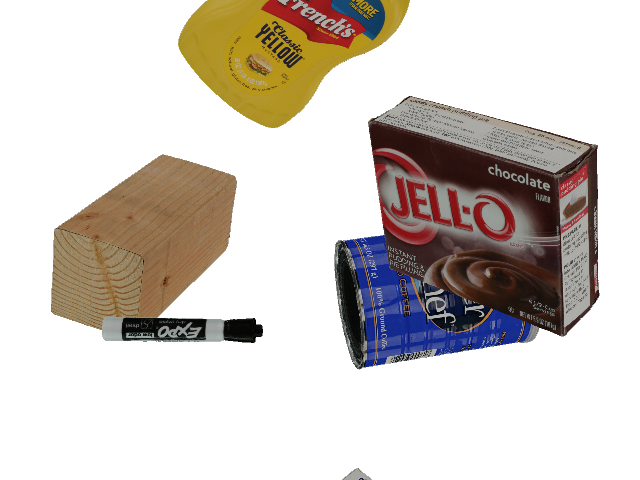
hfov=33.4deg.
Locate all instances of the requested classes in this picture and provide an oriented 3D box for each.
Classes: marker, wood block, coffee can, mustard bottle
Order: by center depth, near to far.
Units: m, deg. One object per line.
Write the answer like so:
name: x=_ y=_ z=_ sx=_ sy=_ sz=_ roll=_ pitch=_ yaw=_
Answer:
mustard bottle: x=0.001 y=-0.157 z=0.689 sx=0.096 sy=0.058 sz=0.192 roll=41 pitch=-53 yaw=-20
marker: x=-0.104 y=0.067 z=0.808 sx=0.121 sy=0.020 sz=0.020 roll=0 pitch=0 yaw=4
coffee can: x=0.090 y=0.040 z=0.841 sx=0.140 sy=0.103 sz=0.103 roll=-8 pitch=1 yaw=-7
wood block: x=-0.165 y=0.000 z=1.033 sx=0.090 sy=0.091 sz=0.205 roll=17 pitch=28 yaw=13

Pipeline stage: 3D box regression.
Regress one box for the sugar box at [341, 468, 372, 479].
sugar box: x=0.077 y=0.257 z=0.812 sx=0.048 sy=0.093 sz=0.176 roll=-33 pitch=37 yaw=-28

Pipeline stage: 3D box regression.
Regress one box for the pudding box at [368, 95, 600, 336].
pudding box: x=0.079 y=-0.015 z=0.522 sx=0.114 sy=0.090 sz=0.039 roll=20 pitch=44 yaw=38
